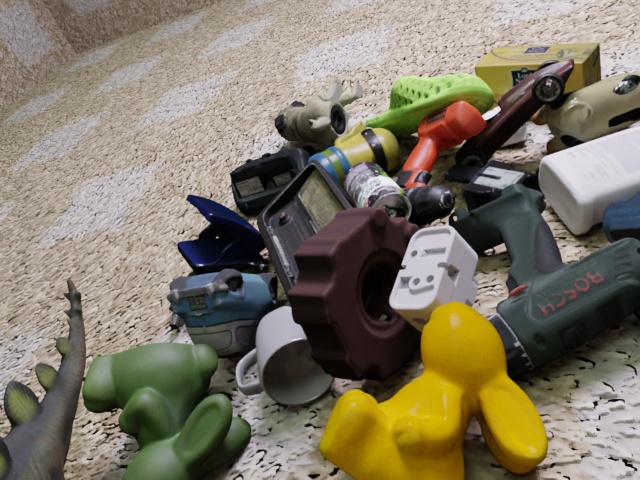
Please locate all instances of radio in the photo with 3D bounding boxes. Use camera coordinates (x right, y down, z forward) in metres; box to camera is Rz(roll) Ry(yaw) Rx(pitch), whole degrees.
[{"bbox_3d":[-0.001,-0.002,0.715,0.131,0.073,0.230,-43,33,9],"label":"radio"}]

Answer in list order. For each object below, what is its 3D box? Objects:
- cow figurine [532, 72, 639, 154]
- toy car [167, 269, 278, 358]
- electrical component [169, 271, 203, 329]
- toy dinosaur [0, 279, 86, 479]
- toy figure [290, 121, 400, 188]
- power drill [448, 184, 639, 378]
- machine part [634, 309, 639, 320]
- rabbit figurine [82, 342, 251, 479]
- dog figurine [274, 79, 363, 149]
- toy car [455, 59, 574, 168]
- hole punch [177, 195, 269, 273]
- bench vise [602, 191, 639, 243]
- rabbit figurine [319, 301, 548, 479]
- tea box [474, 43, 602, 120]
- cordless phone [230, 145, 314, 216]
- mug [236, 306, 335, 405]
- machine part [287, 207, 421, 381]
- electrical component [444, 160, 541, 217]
[{"bbox_3d":[0.393,-0.183,0.695,0.195,0.085,0.127,-20,1,5],"label":"cow figurine"},{"bbox_3d":[-0.112,0.092,0.656,0.109,0.161,0.103,-10,82,13],"label":"toy car"},{"bbox_3d":[-0.176,0.078,0.776,0.078,0.045,0.102,-44,25,24],"label":"electrical component"},{"bbox_3d":[-0.288,0.246,0.489,0.105,0.198,0.472,-13,38,12],"label":"toy dinosaur"},{"bbox_3d":[0.045,-0.117,0.863,0.180,0.082,0.089,-29,53,-18],"label":"toy figure"},{"bbox_3d":[0.199,0.039,0.561,0.232,0.085,0.207,-28,29,14],"label":"power drill"},{"bbox_3d":[0.332,0.091,0.451,0.084,0.039,0.139,-14,34,7],"label":"machine part"},{"bbox_3d":[-0.155,0.204,0.564,0.159,0.121,0.170,-13,54,5],"label":"rabbit figurine"},{"bbox_3d":[-0.026,-0.211,0.985,0.191,0.121,0.172,-5,5,33],"label":"dog figurine"},{"bbox_3d":[0.260,-0.169,0.738,0.202,0.053,0.089,-50,-1,40],"label":"toy car"},{"bbox_3d":[-0.142,-0.012,0.799,0.116,0.092,0.142,-1,18,-32],"label":"hole punch"},{"bbox_3d":[0.394,-0.056,0.495,0.240,0.129,0.223,-39,-2,-15],"label":"bench vise"},{"bbox_3d":[0.102,0.135,0.440,0.163,0.121,0.173,23,71,26],"label":"rabbit figurine"},{"bbox_3d":[0.337,-0.243,0.832,0.170,0.098,0.068,15,51,45],"label":"tea box"},{"bbox_3d":[-0.079,-0.127,0.969,0.147,0.088,0.184,-16,25,13],"label":"cordless phone"},{"bbox_3d":[-0.043,0.128,0.604,0.109,0.080,0.107,-32,23,0],"label":"mug"},{"bbox_3d":[0.049,0.054,0.550,0.056,0.179,0.179,-3,39,46],"label":"machine part"},{"bbox_3d":[0.225,-0.066,0.712,0.119,0.047,0.075,15,51,44],"label":"electrical component"}]
